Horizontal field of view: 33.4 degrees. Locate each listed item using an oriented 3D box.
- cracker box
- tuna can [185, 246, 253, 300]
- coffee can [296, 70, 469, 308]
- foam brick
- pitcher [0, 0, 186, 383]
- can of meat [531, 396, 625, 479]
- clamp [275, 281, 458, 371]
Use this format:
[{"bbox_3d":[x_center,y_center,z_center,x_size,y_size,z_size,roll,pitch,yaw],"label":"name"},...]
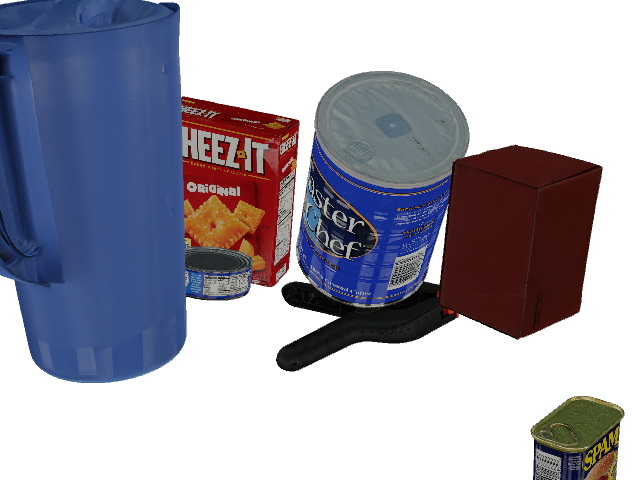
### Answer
[{"bbox_3d":[-0.120,-0.059,1.355,0.164,0.214,0.072,13,29,15],"label":"cracker box"},{"bbox_3d":[-0.114,0.034,1.114,0.086,0.034,0.086,5,16,-2],"label":"tuna can"},{"bbox_3d":[0.040,-0.034,0.753,0.102,0.103,0.140,0,-38,-8],"label":"coffee can"},{"bbox_3d":[0.095,-0.001,0.513,0.052,0.078,0.051,-16,29,-41],"label":"foam brick"},{"bbox_3d":[-0.155,-0.030,0.688,0.149,0.243,0.145,-8,23,-16],"label":"pitcher"},{"bbox_3d":[0.240,0.206,1.000,0.058,0.084,0.101,14,25,38],"label":"can of meat"},{"bbox_3d":[0.038,0.073,0.963,0.172,0.039,0.120,-6,37,15],"label":"clamp"}]
